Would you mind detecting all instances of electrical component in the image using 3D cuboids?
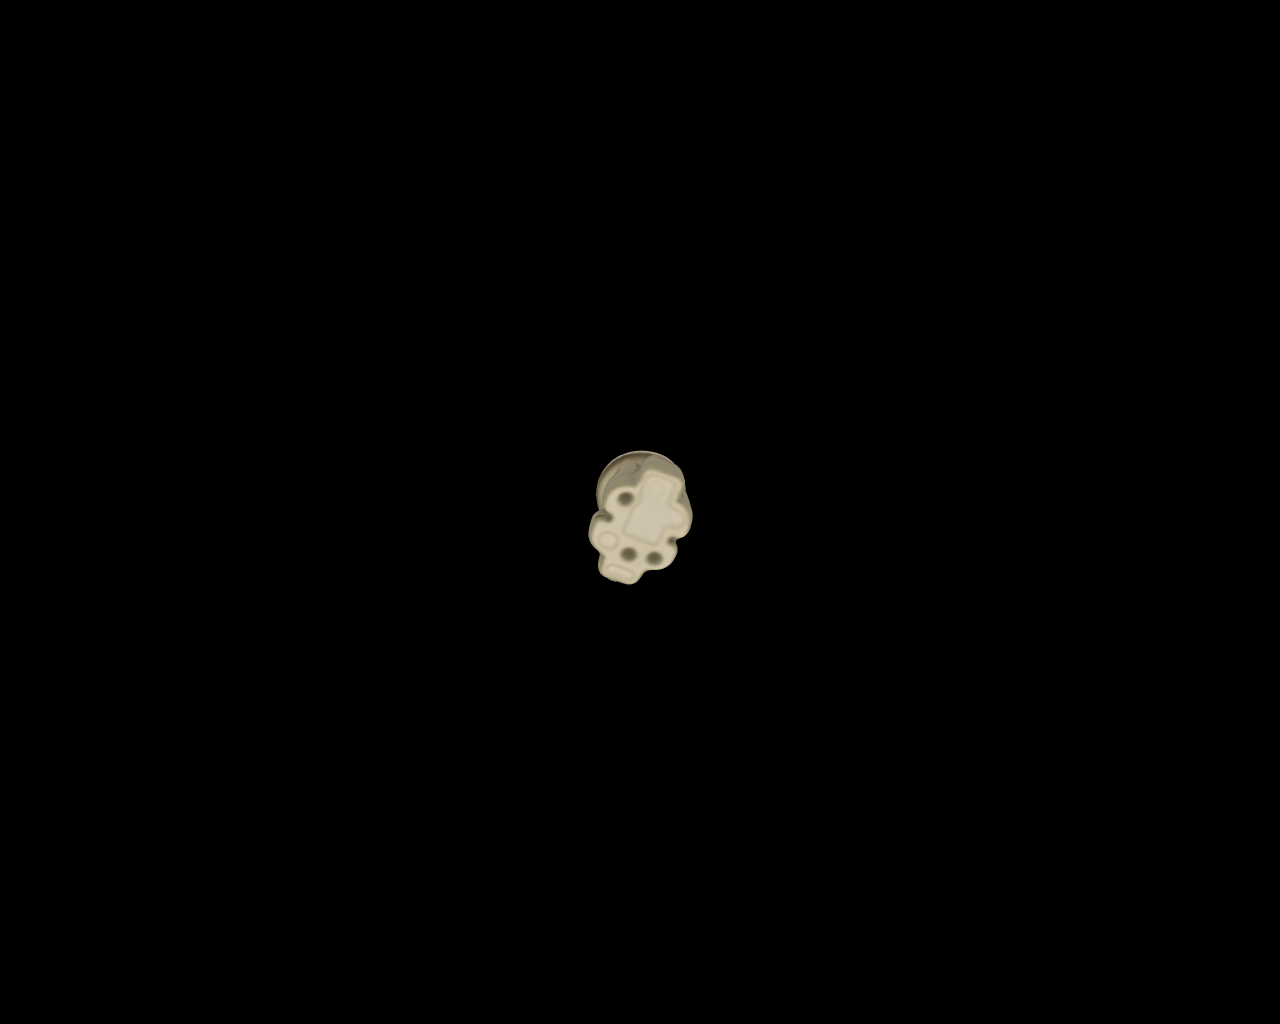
[{"bbox_3d":[0.001,-0.003,0.650,0.058,0.078,0.057,20,24,-9],"label":"electrical component"}]
